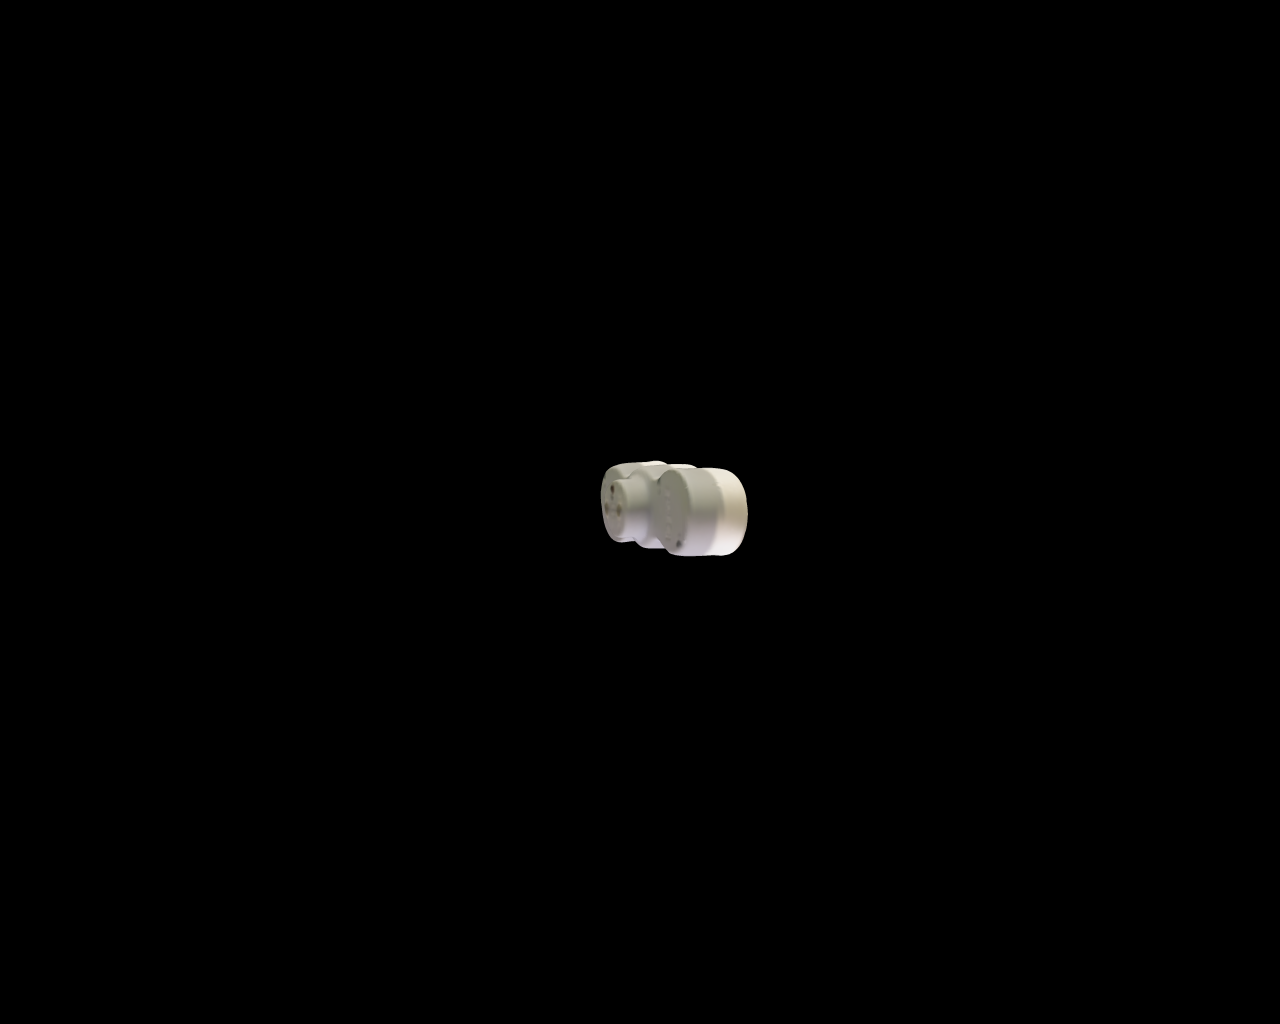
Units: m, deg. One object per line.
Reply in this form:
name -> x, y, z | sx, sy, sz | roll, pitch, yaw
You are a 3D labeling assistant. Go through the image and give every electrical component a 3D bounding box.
electrical component -> 0.001, -0.003, 0.650 | 0.074, 0.052, 0.138 | -2, 5, -24
